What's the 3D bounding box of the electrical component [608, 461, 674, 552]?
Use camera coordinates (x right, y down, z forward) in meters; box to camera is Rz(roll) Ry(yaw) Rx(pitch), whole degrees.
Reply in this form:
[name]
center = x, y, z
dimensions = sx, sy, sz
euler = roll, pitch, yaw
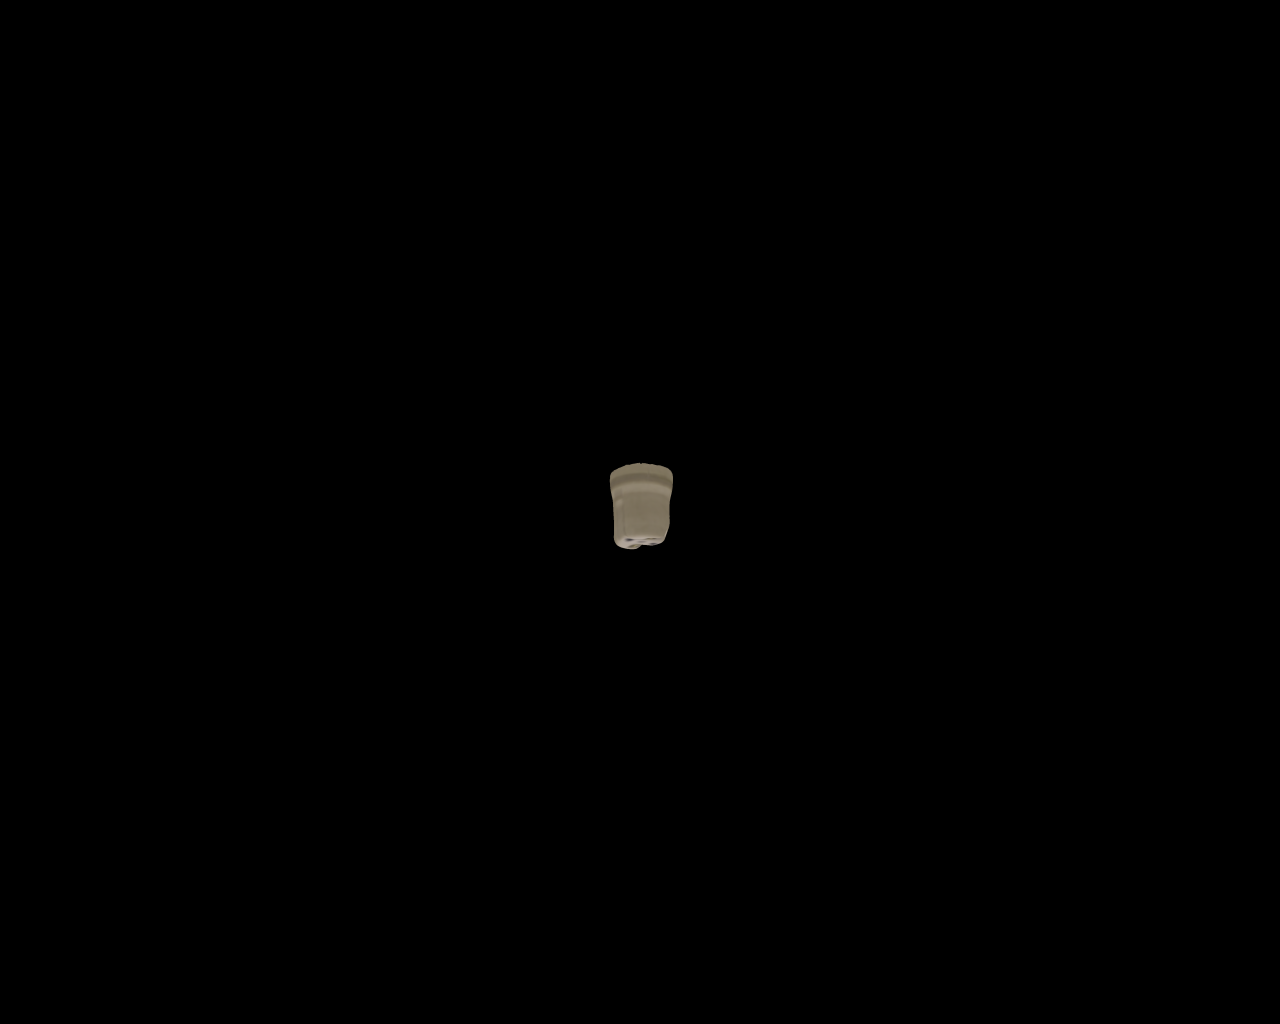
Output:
[electrical component]
center = 0.001, -0.003, 0.650
dimensions = 0.040, 0.046, 0.040
euler = 0, -20, 0
